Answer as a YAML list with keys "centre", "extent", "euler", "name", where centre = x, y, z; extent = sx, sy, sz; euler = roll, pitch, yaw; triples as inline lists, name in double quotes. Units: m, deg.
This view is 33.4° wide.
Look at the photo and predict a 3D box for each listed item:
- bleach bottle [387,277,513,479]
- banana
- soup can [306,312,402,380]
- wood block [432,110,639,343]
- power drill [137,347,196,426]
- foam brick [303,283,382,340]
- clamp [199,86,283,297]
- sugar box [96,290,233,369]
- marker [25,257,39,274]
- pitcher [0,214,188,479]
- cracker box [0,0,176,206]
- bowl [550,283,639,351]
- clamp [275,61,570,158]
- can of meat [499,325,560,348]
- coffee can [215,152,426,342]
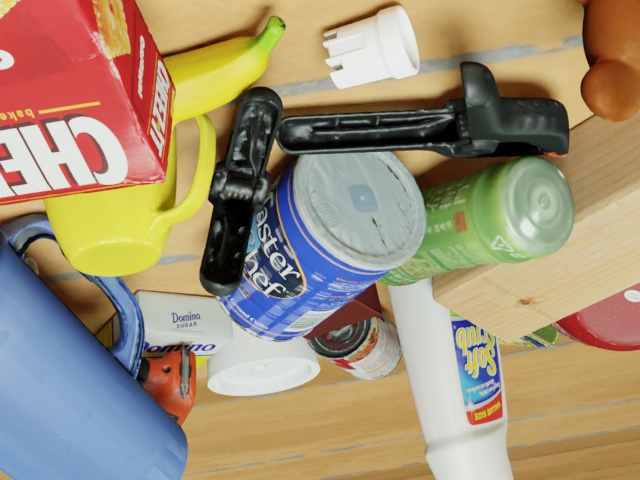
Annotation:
- centre: [0.113, 0.109, 0.866]
  extent: [0.068, 0.251, 0.102]
  euler: [-27, 151, 35]
  name: "bleach bottle"
- centre: [-0.114, -0.091, 0.606]
  extent: [0.198, 0.037, 0.069]
  euler: [-11, 144, 1]
  name: "banana"
- centre: [0.034, 0.092, 1.025]
  extent: [0.069, 0.068, 0.102]
  euler: [-17, 156, 17]
  name: "soup can"
- centre: [0.188, -0.011, 0.797]
  extent: [0.090, 0.090, 0.207]
  euler: [30, 138, -27]
  name: "wood block"
- centre: [-0.213, 0.136, 0.937]
  extent: [0.187, 0.057, 0.185]
  euler: [11, 142, -20]
  name: "power drill"
- centre: [0.005, 0.048, 0.935]
  extent: [0.078, 0.051, 0.053]
  euler: [-21, 153, 23]
  name: "foam brick"
- centre: [-0.053, -0.023, 0.667]
  extent: [0.039, 0.120, 0.171]
  euler: [19, 175, -4]
  name: "clamp"
- centre: [-0.161, 0.104, 1.004]
  extent: [0.093, 0.048, 0.177]
  euler: [8, 152, -29]
  name: "sugar box"
- centre: [-0.280, 0.038, 0.846]
  extent: [0.121, 0.020, 0.020]
  euler: [-16, 155, 15]
  name: "marker"
- centre: [-0.202, 0.107, 0.795]
  extent: [0.149, 0.145, 0.242]
  euler: [-23, 126, 24]
  name: "pitcher"
- centre: [-0.171, -0.099, 0.453]
  extent: [0.164, 0.072, 0.213]
  euler: [-7, 144, 9]
  name: "cracker box"
- centre: [0.254, 0.035, 0.884]
  extent: [0.162, 0.055, 0.162]
  euler: [3, 117, 6]
  name: "bowl"
- centre: [0.100, -0.075, 0.677]
  extent: [0.209, 0.036, 0.165]
  euler: [0, 174, -36]
  name: "clamp"
- centre: [0.170, 0.068, 1.002]
  extent: [0.084, 0.057, 0.102]
  euler: [0, 165, 34]
  name: "can of meat"
- centre: [-0.005, 0.001, 0.765]
  extent: [0.102, 0.103, 0.141]
  euler: [5, 152, -30]
  name: "coffee can"
